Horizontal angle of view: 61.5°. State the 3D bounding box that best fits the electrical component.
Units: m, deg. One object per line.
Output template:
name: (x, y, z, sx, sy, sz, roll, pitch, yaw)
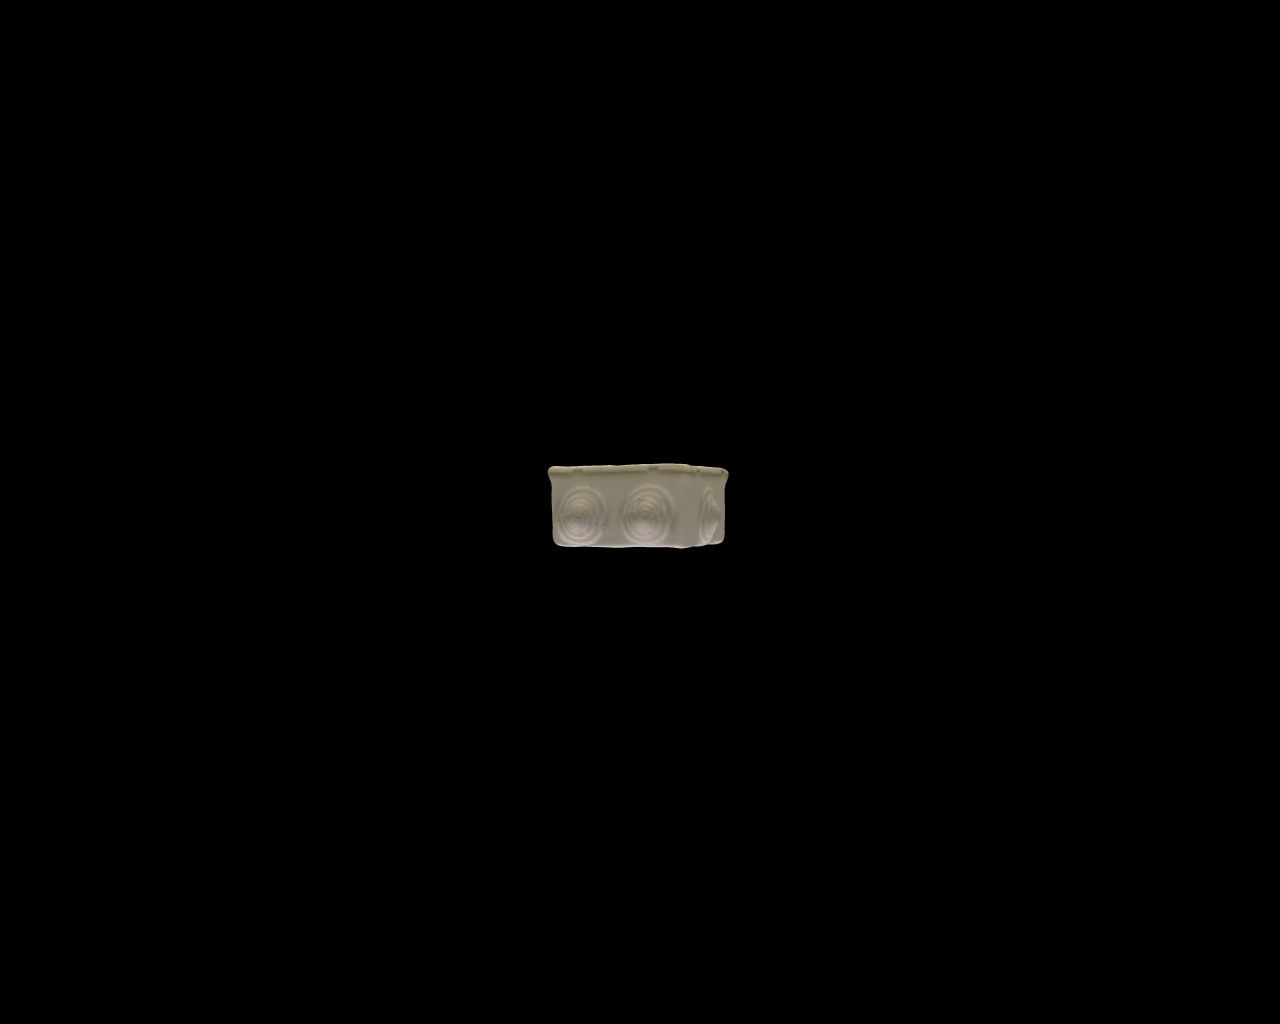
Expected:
electrical component: (0.001, -0.003, 0.650, 0.100, 0.048, 0.100, 0, 0, 21)
